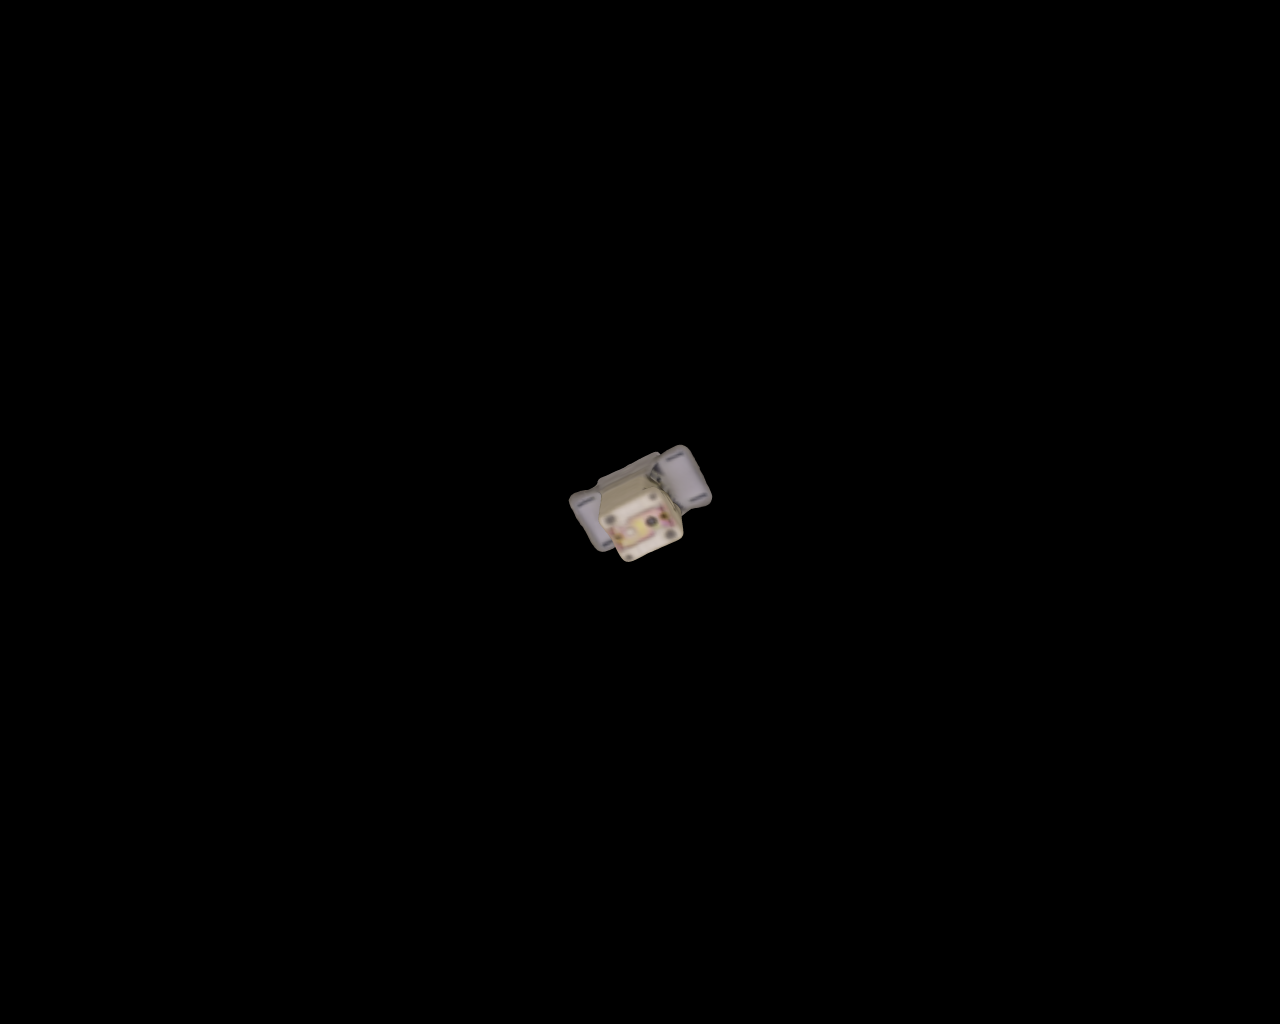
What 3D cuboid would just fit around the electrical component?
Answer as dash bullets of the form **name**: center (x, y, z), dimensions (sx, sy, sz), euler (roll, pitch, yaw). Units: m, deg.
- **electrical component**: center (0.001, -0.003, 0.650), dimensions (0.081, 0.042, 0.064), euler (-26, 21, 11)
